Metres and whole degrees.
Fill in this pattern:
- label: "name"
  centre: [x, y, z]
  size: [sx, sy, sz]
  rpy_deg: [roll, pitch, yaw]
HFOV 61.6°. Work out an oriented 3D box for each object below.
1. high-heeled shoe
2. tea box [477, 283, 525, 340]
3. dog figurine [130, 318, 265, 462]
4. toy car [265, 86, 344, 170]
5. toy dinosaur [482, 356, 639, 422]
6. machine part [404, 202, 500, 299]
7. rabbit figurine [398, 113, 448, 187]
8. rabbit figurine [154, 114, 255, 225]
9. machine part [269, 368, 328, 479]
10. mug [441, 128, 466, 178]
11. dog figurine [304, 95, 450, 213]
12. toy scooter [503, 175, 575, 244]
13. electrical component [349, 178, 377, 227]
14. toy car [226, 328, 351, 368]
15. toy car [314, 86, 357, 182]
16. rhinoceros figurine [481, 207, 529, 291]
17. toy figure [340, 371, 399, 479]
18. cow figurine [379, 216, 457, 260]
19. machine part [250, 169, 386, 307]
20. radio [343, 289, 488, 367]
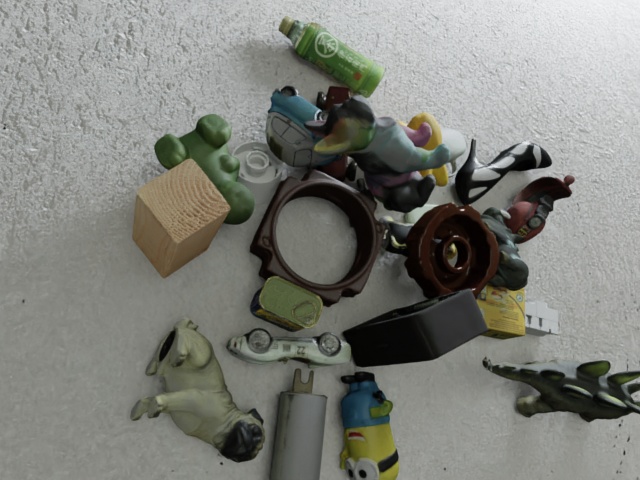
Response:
- label: "high-heeled shoe"
  centre: [0.393, -0.129, 1.127]
  size: [0.249, 0.086, 0.145]
  rpy_deg: [7, 82, -20]
- label: "tea box"
  centre: [0.297, 0.124, 1.012]
  size: [0.169, 0.068, 0.098]
  rpy_deg: [16, 69, -17]
- label: "dog figurine"
  centre: [-0.158, 0.226, 0.806]
  size: [0.190, 0.121, 0.172]
  rpy_deg: [29, 69, -26]
- label: "toy car"
  centre: [-0.039, -0.182, 0.923]
  size: [0.162, 0.109, 0.103]
  rpy_deg: [38, 65, 10]
- label: "toy dinosaur"
  centre: [0.450, 0.260, 0.957]
  size: [0.471, 0.198, 0.105]
  rpy_deg: [11, 67, -19]
- label: "machine part"
  centre: [0.226, 0.025, 0.928]
  size: [0.179, 0.056, 0.179]
  rpy_deg: [2, 86, -28]
- label: "rabbit figurine"
  centre: [0.165, -0.159, 0.994]
  size: [0.122, 0.173, 0.162]
  rpy_deg: [-20, 77, -29]
- label: "rabbit figurine"
  centre: [-0.171, -0.082, 0.854]
  size: [0.121, 0.159, 0.170]
  rpy_deg: [-29, 67, -24]
- label: "machine part"
  centre: [-0.033, 0.321, 0.822]
  size: [0.079, 0.079, 0.243]
  rpy_deg: [12, 69, -17]
- label: "mug"
  centre: [0.248, -0.178, 1.082]
  size: [0.107, 0.081, 0.109]
  rpy_deg: [-16, 75, -34]
- label: "dog figurine"
  centre: [0.079, -0.134, 0.864]
  size: [0.219, 0.191, 0.109]
  rpy_deg: [4, 43, -19]
- label: "toy scooter"
  centre: [0.448, -0.073, 1.093]
  size: [0.075, 0.135, 0.184]
  rpy_deg: [41, 66, -7]
- label: "electrical component"
  centre: [0.072, -0.071, 1.014]
  size: [0.063, 0.021, 0.094]
  rpy_deg: [-6, 76, -21]
- label: "toy car"
  centre: [-0.049, 0.176, 0.863]
  size: [0.202, 0.073, 0.056]
  rpy_deg: [6, 72, -19]
- label: "toy car"
  centre: [0.029, -0.197, 1.020]
  size: [0.089, 0.053, 0.202]
  rpy_deg: [4, 72, -1]
- label: "rhinoceros figurine"
  centre: [0.344, 0.009, 1.027]
  size: [0.112, 0.073, 0.190]
  rpy_deg: [13, 41, -18]
- label: "toy figure"
  centre: [0.081, 0.306, 0.869]
  size: [0.089, 0.082, 0.180]
  rpy_deg: [1, 71, -18]
- label: "cow figurine"
  centre: [0.193, 0.005, 0.987]
  size: [0.167, 0.098, 0.068]
  rpy_deg: [10, 97, -16]
- label: "machine part"
  centre: [-0.002, -0.003, 0.918]
  size: [0.201, 0.087, 0.201]
  rpy_deg: [27, 72, -10]
- label: "radio"
  centre: [0.147, 0.144, 0.862]
  size: [0.131, 0.229, 0.073]
  rpy_deg: [-19, 85, -28]
